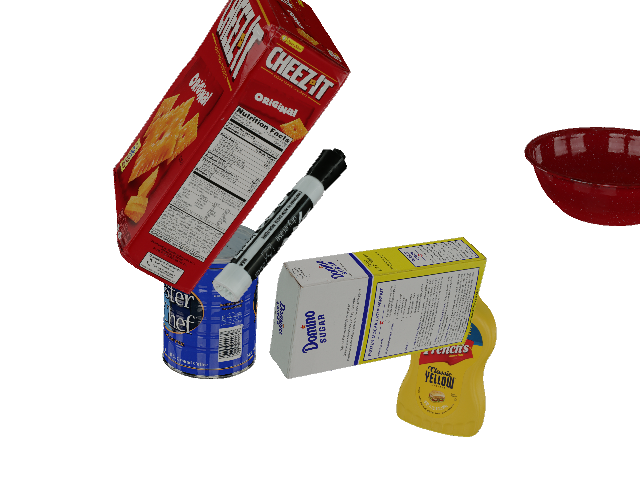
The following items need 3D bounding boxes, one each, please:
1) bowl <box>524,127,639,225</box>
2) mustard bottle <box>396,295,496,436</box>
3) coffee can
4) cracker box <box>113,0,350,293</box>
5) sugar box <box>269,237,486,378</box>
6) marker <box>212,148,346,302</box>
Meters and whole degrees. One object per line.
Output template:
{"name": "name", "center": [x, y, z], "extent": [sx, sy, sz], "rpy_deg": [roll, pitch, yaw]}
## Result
{"name": "bowl", "center": [0.271, -0.056, 0.996], "extent": [0.162, 0.055, 0.162], "rpy_deg": [-1, 25, 0]}
{"name": "mustard bottle", "center": [0.143, 0.114, 1.174], "extent": [0.096, 0.192, 0.058], "rpy_deg": [12, 14, 22]}
{"name": "coffee can", "center": [-0.117, 0.062, 1.139], "extent": [0.103, 0.140, 0.103], "rpy_deg": [3, 22, -2]}
{"name": "cracker box", "center": [-0.080, -0.090, 0.834], "extent": [0.072, 0.214, 0.164], "rpy_deg": [29, 19, -25]}
{"name": "sugar box", "center": [0.048, 0.054, 0.893], "extent": [0.176, 0.093, 0.048], "rpy_deg": [-5, 32, -24]}
{"name": "marker", "center": [-0.022, -0.012, 0.648], "extent": [0.020, 0.121, 0.020], "rpy_deg": [30, -27, 17]}
